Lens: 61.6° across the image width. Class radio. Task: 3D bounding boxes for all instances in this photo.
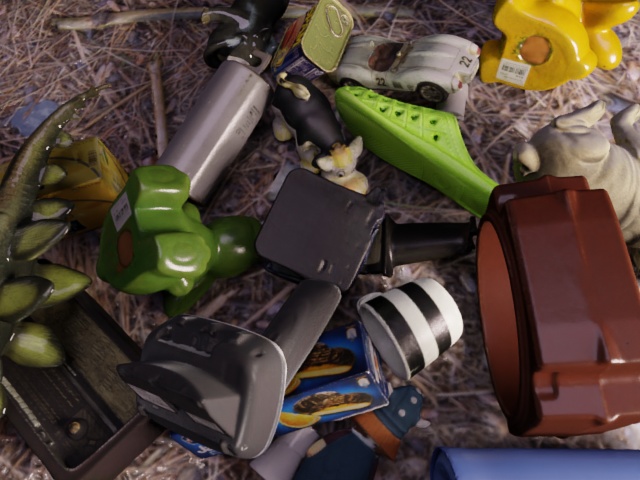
[{"bbox_3d":[-0.265,0.139,0.569,0.230,0.073,0.131,37,74,23],"label":"radio"}]

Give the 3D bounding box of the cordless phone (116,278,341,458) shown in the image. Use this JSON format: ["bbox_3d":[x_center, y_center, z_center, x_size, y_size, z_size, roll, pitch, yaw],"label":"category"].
[{"bbox_3d":[-0.074,0.091,0.493,0.147,0.088,0.184,8,43,34],"label":"cordless phone"}]

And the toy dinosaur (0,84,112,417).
[{"bbox_3d":[-0.339,0.039,0.535,0.199,0.105,0.471,10,76,4],"label":"toy dinosaur"}]

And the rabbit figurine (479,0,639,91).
[{"bbox_3d":[0.294,-0.269,0.658,0.163,0.121,0.173,15,49,22],"label":"rabbit figurine"}]

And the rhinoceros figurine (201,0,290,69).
[{"bbox_3d":[-0.103,-0.286,0.749,0.112,0.073,0.190,19,67,5],"label":"rhinoceros figurine"}]

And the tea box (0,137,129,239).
[{"bbox_3d":[-0.326,-0.052,0.655,0.170,0.098,0.068,-18,64,1],"label":"tea box"}]

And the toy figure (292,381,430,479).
[{"bbox_3d":[0.037,0.195,0.509,0.154,0.064,0.058,-42,27,-16],"label":"toy figure"}]

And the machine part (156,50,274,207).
[{"bbox_3d":[-0.130,-0.129,0.658,0.079,0.079,0.243,30,83,20],"label":"machine part"}]

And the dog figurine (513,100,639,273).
[{"bbox_3d":[0.291,-0.028,0.527,0.172,0.121,0.191,-14,64,-16],"label":"dog figurine"}]

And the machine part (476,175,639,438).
[{"bbox_3d":[0.194,0.062,0.467,0.087,0.200,0.201,-7,65,7],"label":"machine part"}]

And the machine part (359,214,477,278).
[{"bbox_3d":[0.104,0.002,0.594,0.139,0.039,0.084,-9,55,19],"label":"machine part"}]

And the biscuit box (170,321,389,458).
[{"bbox_3d":[-0.041,0.146,0.512,0.203,0.059,0.063,-21,41,11],"label":"biscuit box"}]

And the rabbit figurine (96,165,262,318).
[{"bbox_3d":[-0.136,0.018,0.577,0.159,0.170,0.121,-48,57,32],"label":"rabbit figurine"}]

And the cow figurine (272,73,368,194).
[{"bbox_3d":[0.003,-0.125,0.640,0.068,0.098,0.167,-31,64,-13],"label":"cow figurine"}]

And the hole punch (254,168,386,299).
[{"bbox_3d":[-0.001,-0.002,0.594,0.116,0.092,0.142,25,73,4],"label":"hole punch"}]

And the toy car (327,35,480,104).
[{"bbox_3d":[0.099,-0.217,0.669,0.202,0.056,0.073,16,67,38],"label":"toy car"}]
